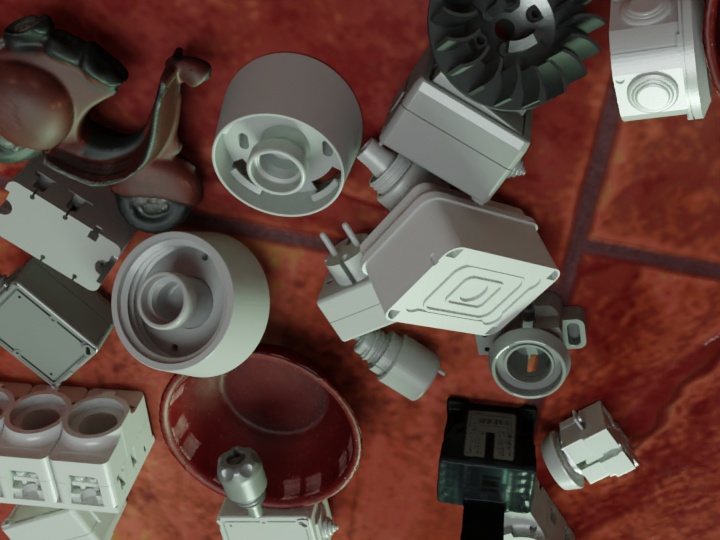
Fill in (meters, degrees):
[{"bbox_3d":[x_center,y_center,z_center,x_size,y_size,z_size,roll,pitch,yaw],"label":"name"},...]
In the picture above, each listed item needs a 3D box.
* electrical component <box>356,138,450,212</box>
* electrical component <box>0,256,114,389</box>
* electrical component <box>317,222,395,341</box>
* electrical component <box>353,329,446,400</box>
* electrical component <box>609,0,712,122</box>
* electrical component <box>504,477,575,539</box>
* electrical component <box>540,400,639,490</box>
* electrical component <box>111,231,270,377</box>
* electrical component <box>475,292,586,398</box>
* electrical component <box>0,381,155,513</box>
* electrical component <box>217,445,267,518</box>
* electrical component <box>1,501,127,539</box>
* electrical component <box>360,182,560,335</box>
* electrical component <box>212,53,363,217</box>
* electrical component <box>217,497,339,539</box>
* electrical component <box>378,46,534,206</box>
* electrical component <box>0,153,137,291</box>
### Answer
[{"bbox_3d":[0.026,-0.062,0.723,0.062,0.043,0.043,40,121,-13],"label":"electrical component"},{"bbox_3d":[-0.243,0.031,0.829,0.096,0.061,0.062,43,121,-16],"label":"electrical component"},{"bbox_3d":[0.000,0.000,0.766,0.066,0.047,0.076,-22,115,24],"label":"electrical component"},{"bbox_3d":[0.024,0.065,0.808,0.078,0.040,0.040,32,123,-10],"label":"electrical component"},{"bbox_3d":[0.177,-0.126,0.629,0.051,0.080,0.080,-4,122,21],"label":"electrical component"},{"bbox_3d":[0.134,0.216,0.873,0.050,0.055,0.089,-24,115,24],"label":"electrical component"},{"bbox_3d":[0.172,0.137,0.822,0.055,0.048,0.066,-31,112,19],"label":"electrical component"},{"bbox_3d":[-0.126,0.023,0.768,0.108,0.060,0.108,-2,85,20],"label":"electrical component"},{"bbox_3d":[0.122,0.055,0.771,0.078,0.057,0.058,-4,121,14],"label":"electrical component"},{"bbox_3d":[-0.259,0.140,0.886,0.150,0.089,0.061,3,123,10],"label":"electrical component"},{"bbox_3d":[-0.088,0.167,0.834,0.035,0.035,0.061,-4,124,14],"label":"electrical component"},{"bbox_3d":[-0.253,0.217,0.951,0.096,0.061,0.061,-19,117,22],"label":"electrical component"},{"bbox_3d":[0.065,-0.006,0.713,0.113,0.057,0.078,11,134,-41],"label":"electrical component"},{"bbox_3d":[-0.050,-0.087,0.725,0.099,0.064,0.099,7,137,7],"label":"electrical component"},{"bbox_3d":[-0.063,0.210,0.907,0.096,0.061,0.061,-3,122,14],"label":"electrical component"},{"bbox_3d":[0.070,-0.092,0.683,0.096,0.061,0.061,30,123,-8],"label":"electrical component"},{"bbox_3d":[-0.211,-0.038,0.781,0.089,0.055,0.050,33,123,-10],"label":"electrical component"}]
